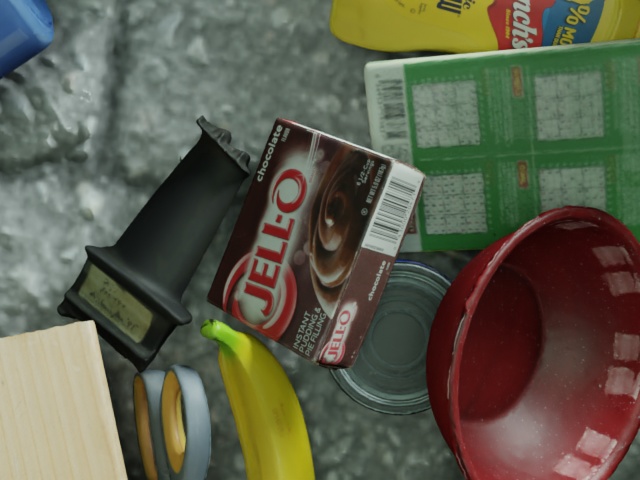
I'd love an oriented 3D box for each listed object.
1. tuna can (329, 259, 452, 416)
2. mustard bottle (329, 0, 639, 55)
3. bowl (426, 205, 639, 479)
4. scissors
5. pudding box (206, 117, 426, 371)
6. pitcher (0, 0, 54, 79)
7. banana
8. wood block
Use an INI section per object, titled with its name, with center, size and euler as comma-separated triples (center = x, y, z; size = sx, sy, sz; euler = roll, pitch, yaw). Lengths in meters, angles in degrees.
[tuna can]
center = 0.044, 0.053, 0.592
size = 0.086, 0.033, 0.086
euler = 0, 90, 4
[mustard bottle]
center = 0.107, -0.132, 0.575
size = 0.191, 0.058, 0.096
euler = 16, 107, 2
[bowl]
center = 0.107, 0.060, 0.555
size = 0.161, 0.055, 0.162
euler = -7, 102, -36
[scissors]
center = -0.065, 0.153, 0.553
size = 0.016, 0.096, 0.202
euler = -3, 59, -28
[pudding box]
center = -0.004, 0.001, 0.569
size = 0.090, 0.039, 0.113
euler = 25, 93, 40
[pitcher]
center = -0.267, -0.085, 0.566
size = 0.243, 0.145, 0.149
euler = -31, 103, 0
[banana]
center = -0.030, 0.134, 0.582
size = 0.037, 0.069, 0.198
euler = -9, 94, 36
[wood block]
center = -0.136, 0.154, 0.533
size = 0.090, 0.090, 0.206
euler = -12, 79, -15
